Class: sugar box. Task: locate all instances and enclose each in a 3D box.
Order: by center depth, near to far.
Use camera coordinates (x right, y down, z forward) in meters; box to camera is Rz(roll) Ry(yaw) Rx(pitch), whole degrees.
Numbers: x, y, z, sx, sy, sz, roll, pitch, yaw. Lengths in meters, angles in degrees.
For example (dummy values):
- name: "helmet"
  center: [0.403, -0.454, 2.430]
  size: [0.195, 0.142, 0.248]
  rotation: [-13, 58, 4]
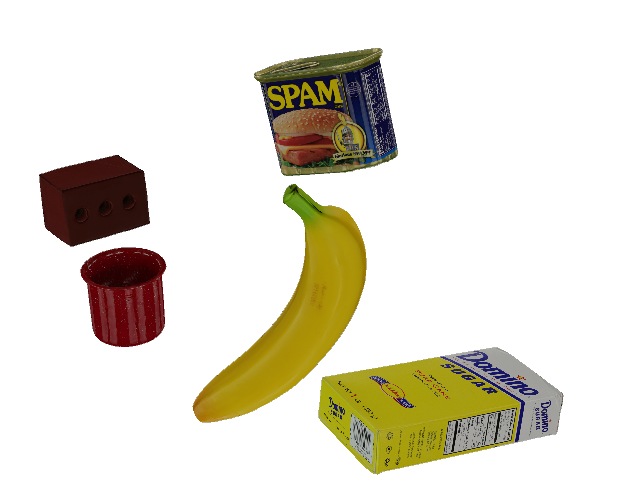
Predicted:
- name: "sugar box"
  center: [0.097, 0.133, 0.862]
  size: [0.176, 0.048, 0.093]
  rotation: [-9, 25, -26]

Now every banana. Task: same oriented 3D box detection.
- name: "banana"
  center: [-0.018, 0.046, 0.642]
  size: [0.069, 0.198, 0.037]
  rotation: [17, 36, -10]

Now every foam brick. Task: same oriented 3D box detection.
- name: "foam brick"
  center: [-0.196, -0.036, 0.925]
  size: [0.078, 0.053, 0.051]
  rotation: [-19, 31, -30]

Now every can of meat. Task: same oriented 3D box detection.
- name: "can of meat"
  center: [0.006, -0.099, 0.834]
  size: [0.102, 0.084, 0.057]
  rotation: [-1, 21, 35]

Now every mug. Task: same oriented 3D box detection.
- name: "mug"
  center: [-0.225, 0.061, 1.196]
  size: [0.117, 0.081, 0.093]
  rotation: [24, 36, 37]
